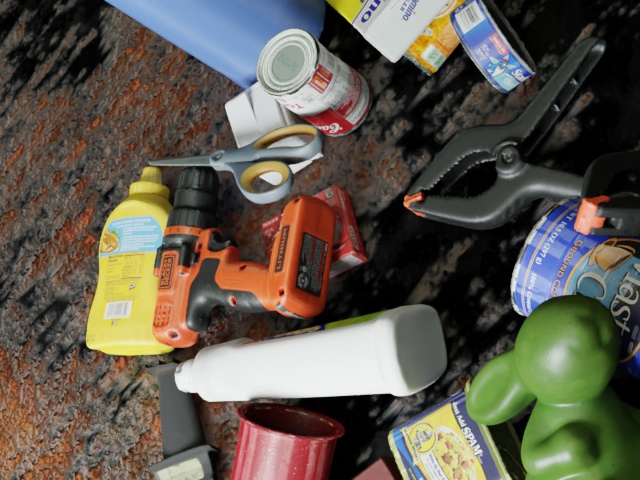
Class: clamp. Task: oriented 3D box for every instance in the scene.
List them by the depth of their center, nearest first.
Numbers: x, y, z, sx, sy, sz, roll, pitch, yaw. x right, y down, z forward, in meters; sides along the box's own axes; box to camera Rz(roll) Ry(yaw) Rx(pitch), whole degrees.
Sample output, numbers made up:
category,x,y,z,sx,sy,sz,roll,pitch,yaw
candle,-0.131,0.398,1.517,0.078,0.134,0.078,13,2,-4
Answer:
category,x,y,z,sx,sy,sz,roll,pitch,yaw
clamp,0.257,-0.039,0.774,0.120,0.039,0.171,30,48,34
clamp,0.170,-0.057,0.888,0.210,0.036,0.164,-29,59,21

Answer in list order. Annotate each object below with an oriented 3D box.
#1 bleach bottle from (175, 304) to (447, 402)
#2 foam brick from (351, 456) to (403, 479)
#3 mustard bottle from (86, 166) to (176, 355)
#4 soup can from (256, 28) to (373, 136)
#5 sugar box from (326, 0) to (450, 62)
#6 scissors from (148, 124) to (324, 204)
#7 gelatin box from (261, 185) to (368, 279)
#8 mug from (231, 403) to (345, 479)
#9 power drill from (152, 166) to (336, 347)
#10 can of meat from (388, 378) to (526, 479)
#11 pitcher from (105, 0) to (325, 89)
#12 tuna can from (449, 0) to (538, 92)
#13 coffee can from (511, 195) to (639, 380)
category,x,y,z,sx,sy,sz,roll,pitch,yaw
bleach bottle,-0.023,0.107,0.918,0.251,0.102,0.068,-11,89,30
foam brick,0.046,0.219,0.864,0.078,0.052,0.051,-40,57,15
mustard bottle,-0.180,0.018,1.077,0.096,0.058,0.191,-6,71,31
soup can,-0.004,-0.146,0.992,0.069,0.102,0.068,-11,68,29
sugar box,0.060,-0.229,0.966,0.093,0.048,0.176,-48,23,10
scissors,-0.089,-0.061,0.977,0.202,0.016,0.096,-12,44,27
gelatin box,-0.006,0.001,0.987,0.089,0.030,0.073,-27,61,24
mug,-0.035,0.188,0.909,0.117,0.093,0.081,-152,72,-72
power drill,-0.074,0.006,0.981,0.188,0.057,0.184,-7,71,41
can of meat,0.111,0.174,0.835,0.084,0.057,0.102,-35,58,21
pitcher,-0.122,-0.250,1.019,0.149,0.242,0.145,3,77,41
tuna can,0.148,-0.169,0.911,0.034,0.086,0.086,-34,58,21
coffee can,0.226,0.041,0.777,0.140,0.102,0.103,31,92,37
